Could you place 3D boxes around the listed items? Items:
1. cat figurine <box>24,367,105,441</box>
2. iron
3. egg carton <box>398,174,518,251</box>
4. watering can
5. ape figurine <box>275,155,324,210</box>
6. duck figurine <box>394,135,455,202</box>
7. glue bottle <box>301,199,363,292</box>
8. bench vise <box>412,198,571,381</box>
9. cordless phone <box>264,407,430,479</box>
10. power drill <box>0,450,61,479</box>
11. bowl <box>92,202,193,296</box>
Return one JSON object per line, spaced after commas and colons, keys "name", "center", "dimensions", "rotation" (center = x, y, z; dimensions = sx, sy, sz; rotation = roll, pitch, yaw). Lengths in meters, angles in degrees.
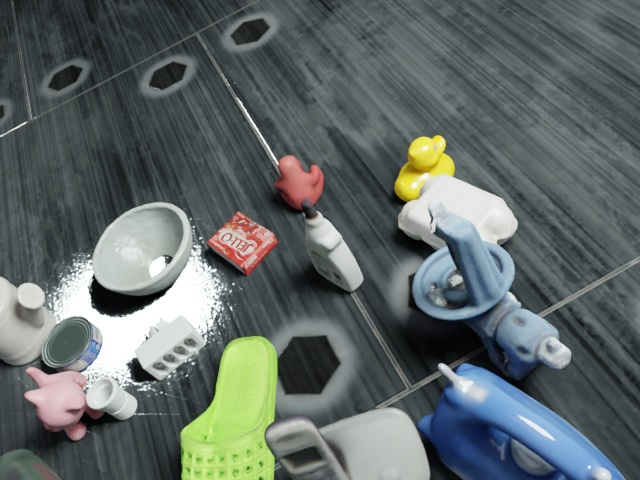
{"name": "cat figurine", "center": [-0.355, 0.214, 0.776], "dimensions": [0.127, 0.118, 0.067], "rotation": [31, 70, 34]}
{"name": "iron", "center": [0.220, 0.210, 0.563], "dimensions": [0.257, 0.142, 0.119], "rotation": [29, 69, 33]}
{"name": "egg carton", "center": [0.188, -0.026, 0.790], "dimensions": [0.149, 0.070, 0.107], "rotation": [30, 69, 34]}
{"name": "watering can", "center": [-0.490, 0.101, 0.857], "dimensions": [0.173, 0.194, 0.100], "rotation": [-27, 51, -1]}
{"name": "ape figurine", "center": [-0.038, -0.098, 0.907], "dimensions": [0.077, 0.092, 0.076], "rotation": [-6, 54, 15]}
{"name": "duck figurine", "center": [0.152, -0.112, 0.855], "dimensions": [0.105, 0.086, 0.077], "rotation": [-40, 53, -11]}
{"name": "glue bottle", "center": [0.007, 0.003, 0.767], "dimensions": [0.077, 0.173, 0.037], "rotation": [32, 71, 34]}
{"name": "bench vise", "center": [0.191, 0.047, 0.640], "dimensions": [0.206, 0.220, 0.122], "rotation": [22, 65, 31]}
{"name": "cordless phone", "center": [0.029, 0.219, 0.595], "dimensions": [0.147, 0.185, 0.094], "rotation": [-23, 51, 2]}
{"name": "power drill", "center": [-0.245, 0.312, 0.609], "dimensions": [0.228, 0.209, 0.076], "rotation": [20, 64, 30]}
{"name": "bowl", "center": [-0.268, 0.026, 0.910], "dimensions": [0.167, 0.075, 0.167], "rotation": [-9, 53, 13]}
